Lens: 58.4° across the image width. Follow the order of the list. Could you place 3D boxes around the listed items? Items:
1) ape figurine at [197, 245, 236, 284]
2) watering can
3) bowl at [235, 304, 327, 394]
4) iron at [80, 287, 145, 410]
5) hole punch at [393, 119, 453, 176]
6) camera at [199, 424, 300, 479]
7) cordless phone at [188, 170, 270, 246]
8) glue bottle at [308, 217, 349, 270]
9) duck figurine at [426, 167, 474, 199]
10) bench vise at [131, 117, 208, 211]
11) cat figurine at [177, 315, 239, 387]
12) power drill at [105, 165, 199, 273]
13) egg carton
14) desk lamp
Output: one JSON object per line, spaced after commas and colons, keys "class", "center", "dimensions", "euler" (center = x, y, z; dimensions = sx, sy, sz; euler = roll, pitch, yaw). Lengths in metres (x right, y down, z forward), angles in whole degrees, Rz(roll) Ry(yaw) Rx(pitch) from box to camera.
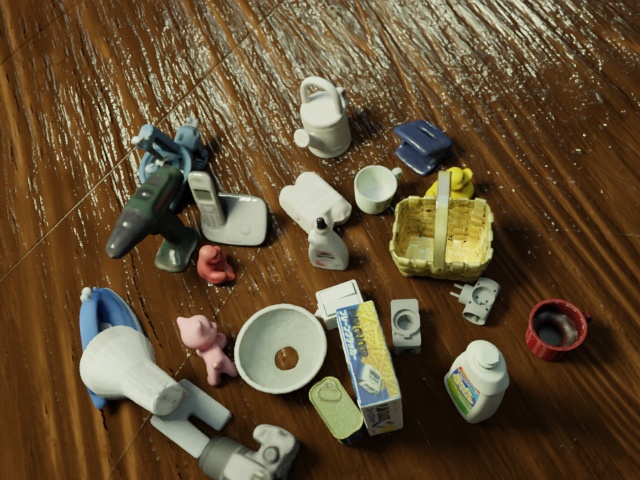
{"class": "ape figurine", "center": [-0.215, 0.043, 1.150], "dimensions": [0.076, 0.092, 0.078], "euler": [2, 61, 10]}
{"class": "watering can", "center": [0.007, -0.267, 1.231], "dimensions": [0.100, 0.194, 0.173], "euler": [3, 61, 11]}
{"class": "bowl", "center": [-0.066, 0.206, 1.045], "dimensions": [0.167, 0.075, 0.167], "euler": [-4, 60, 7]}
{"class": "iron", "center": [-0.412, 0.174, 1.078], "dimensions": [0.118, 0.142, 0.258], "euler": [-22, 60, -4]}
{"class": "hole punch", "center": [0.220, -0.213, 1.227], "dimensions": [0.101, 0.091, 0.108], "euler": [-39, 62, -13]}
{"class": "camera", "center": [-0.123, 0.365, 0.949], "dimensions": [0.136, 0.101, 0.143], "euler": [21, 66, 19]}
{"class": "cordless phone", "center": [-0.184, -0.069, 1.155], "dimensions": [0.147, 0.185, 0.094], "euler": [3, 61, 11]}
{"class": "glue bottle", "center": [0.010, 0.004, 1.090], "dimensions": [0.078, 0.173, 0.037], "euler": [4, 61, 11]}
{"class": "duck figurine", "center": [0.265, -0.111, 1.166], "dimensions": [0.104, 0.086, 0.077], "euler": [-23, 60, -4]}
{"class": "bench vise", "center": [-0.333, -0.194, 1.228], "dimensions": [0.121, 0.220, 0.207], "euler": [-2, 60, 8]}
{"class": "cat figurine", "center": [-0.209, 0.192, 1.050], "dimensions": [0.067, 0.118, 0.127], "euler": [-30, 61, -8]}
{"class": "power drill", "center": [-0.321, -0.023, 1.136], "dimensions": [0.075, 0.209, 0.230], "euler": [10, 63, 15]}
{"class": "egg carton", "center": [-0.012, -0.073, 1.197], "dimensions": [0.107, 0.069, 0.150], "euler": [-40, 63, -14]}
{"class": "desk lamp", "center": [-0.276, 0.254, 0.970], "dimensions": [0.202, 0.214, 0.118], "euler": [27, 68, 22]}
